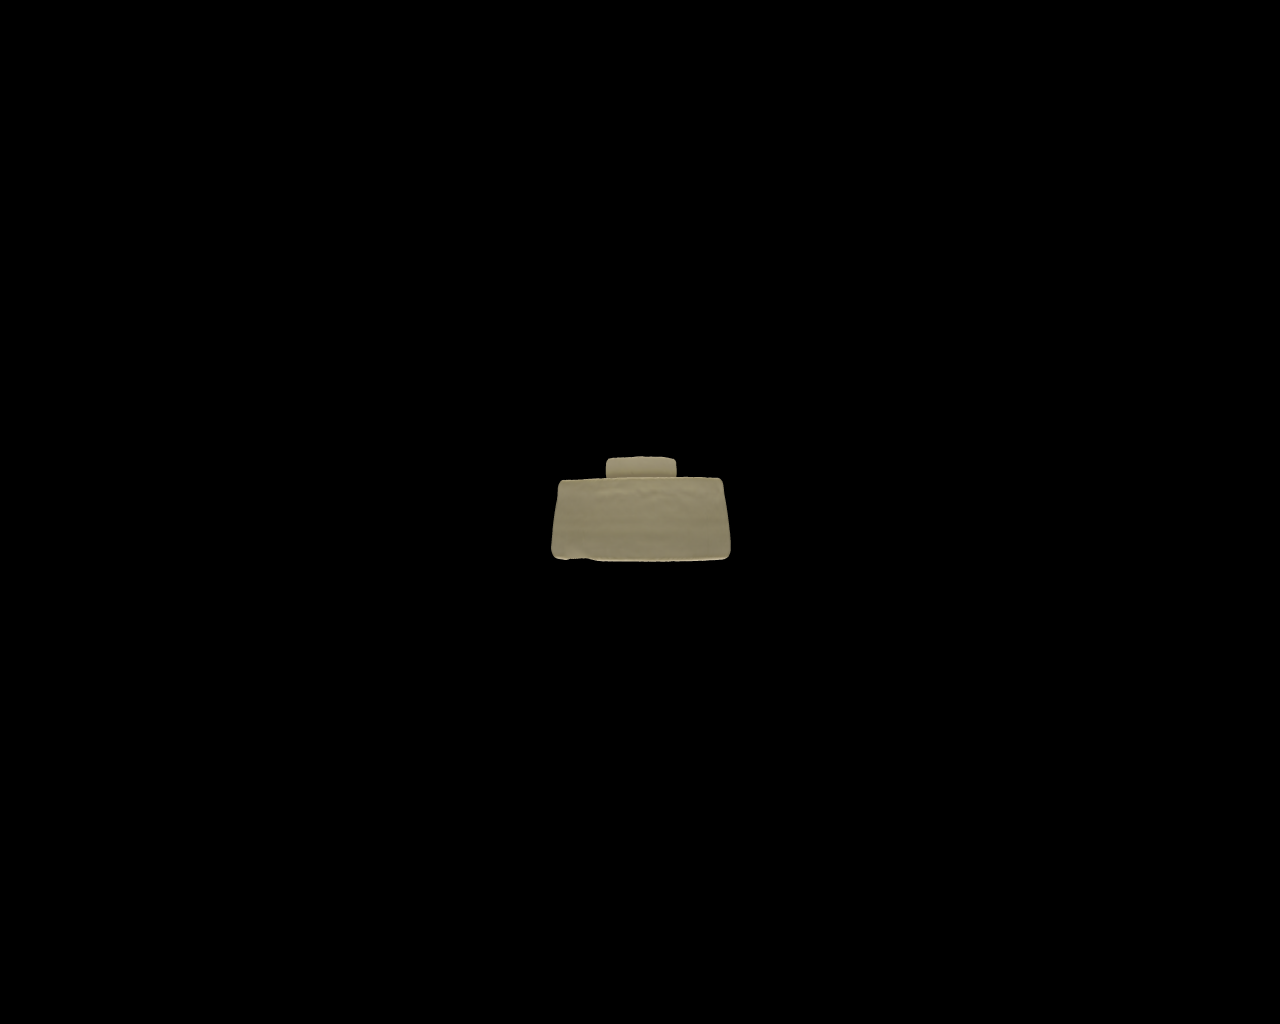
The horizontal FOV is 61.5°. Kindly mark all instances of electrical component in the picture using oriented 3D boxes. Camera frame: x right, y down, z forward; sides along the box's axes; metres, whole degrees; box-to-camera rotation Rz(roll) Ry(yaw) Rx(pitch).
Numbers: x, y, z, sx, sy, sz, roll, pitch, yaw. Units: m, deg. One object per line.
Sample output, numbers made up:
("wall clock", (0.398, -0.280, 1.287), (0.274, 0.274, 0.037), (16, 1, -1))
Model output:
("electrical component", (0.001, -0.003, 0.650), (0.108, 0.060, 0.108), (0, 0, 0))
